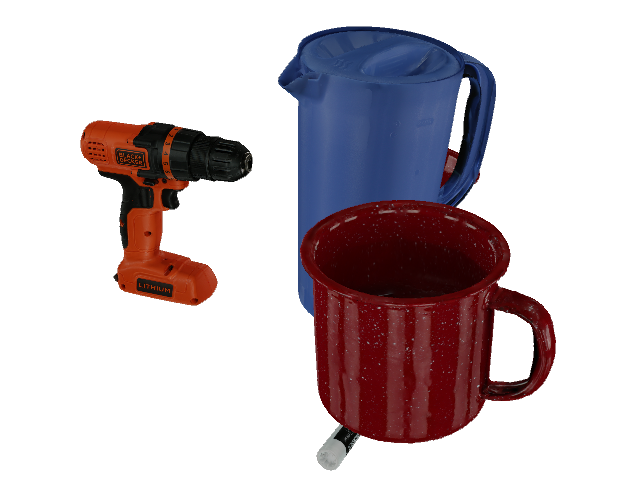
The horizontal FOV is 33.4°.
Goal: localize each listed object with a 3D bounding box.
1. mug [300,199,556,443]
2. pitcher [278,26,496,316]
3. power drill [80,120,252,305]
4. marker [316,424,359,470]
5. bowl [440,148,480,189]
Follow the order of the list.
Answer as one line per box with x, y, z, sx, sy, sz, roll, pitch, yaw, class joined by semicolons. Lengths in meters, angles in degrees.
0.049;0.040;0.487;0.117;0.081;0.093;11;32;22;mug
0.051;-0.050;0.901;0.149;0.243;0.144;15;32;18;pitcher
-0.150;-0.029;1.086;0.185;0.188;0.057;11;30;22;power drill
0.030;0.141;0.846;0.020;0.020;0.121;0;22;27;marker
0.080;-0.056;1.098;0.162;0.055;0.162;5;24;-3;bowl
